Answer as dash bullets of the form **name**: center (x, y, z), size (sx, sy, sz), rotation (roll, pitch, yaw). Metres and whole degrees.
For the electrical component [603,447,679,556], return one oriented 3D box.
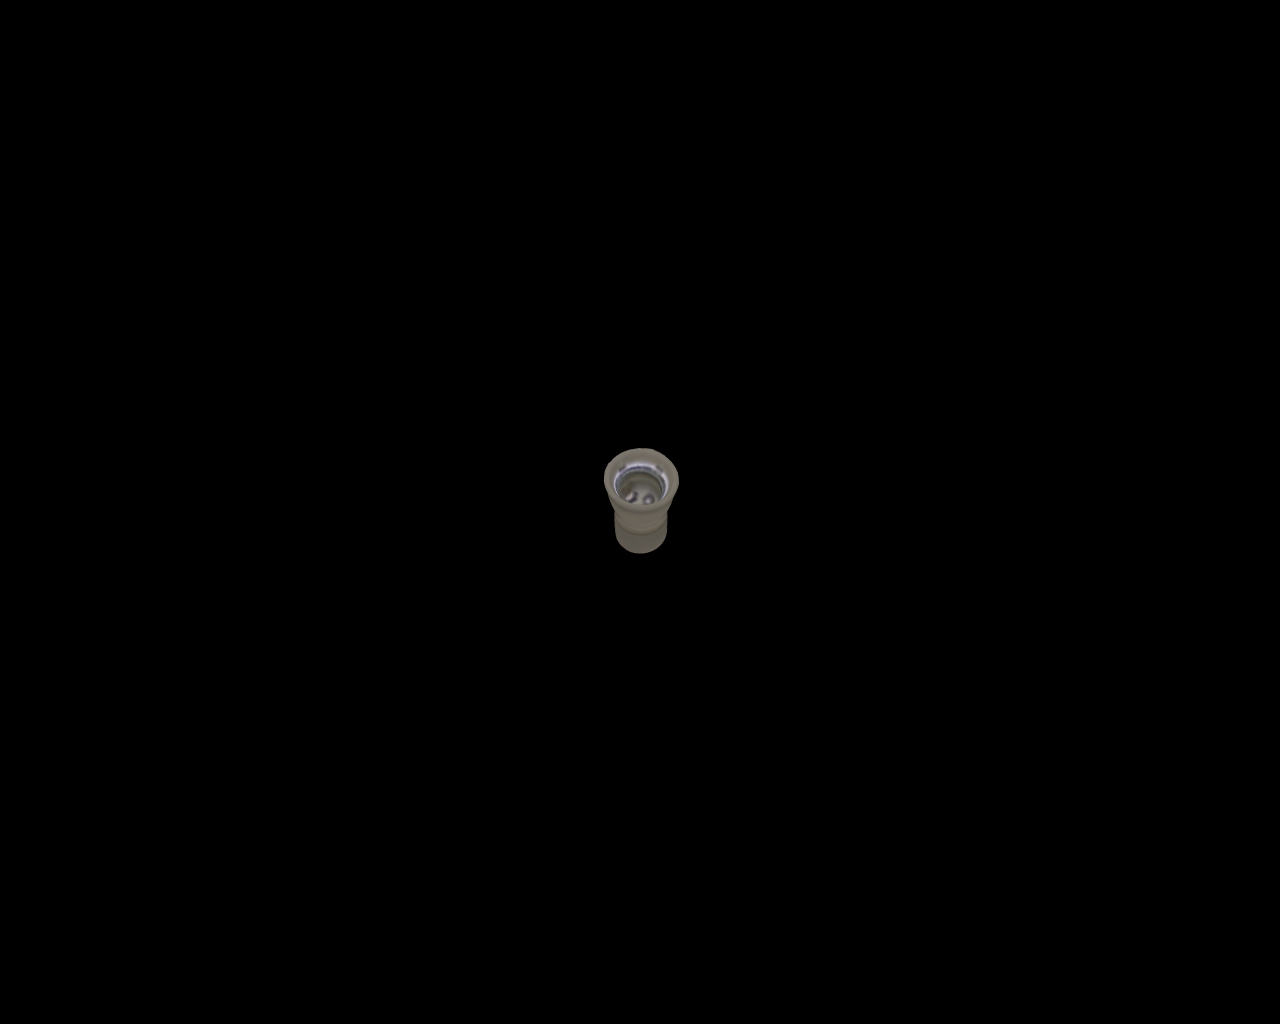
- **electrical component**: center (0.001, -0.003, 0.650), size (0.044, 0.044, 0.065), rotation (0, -34, 0)
